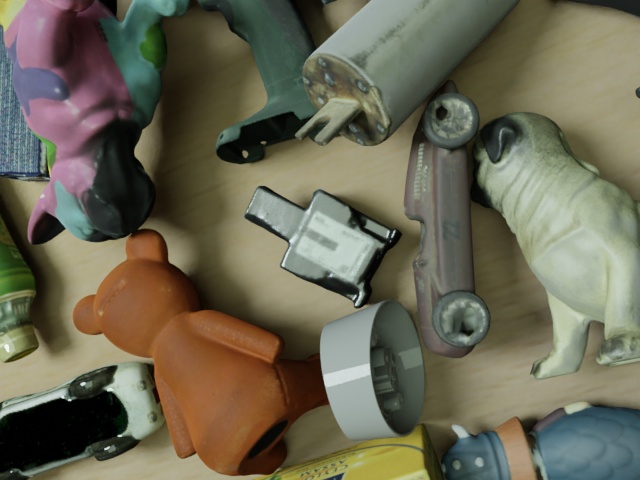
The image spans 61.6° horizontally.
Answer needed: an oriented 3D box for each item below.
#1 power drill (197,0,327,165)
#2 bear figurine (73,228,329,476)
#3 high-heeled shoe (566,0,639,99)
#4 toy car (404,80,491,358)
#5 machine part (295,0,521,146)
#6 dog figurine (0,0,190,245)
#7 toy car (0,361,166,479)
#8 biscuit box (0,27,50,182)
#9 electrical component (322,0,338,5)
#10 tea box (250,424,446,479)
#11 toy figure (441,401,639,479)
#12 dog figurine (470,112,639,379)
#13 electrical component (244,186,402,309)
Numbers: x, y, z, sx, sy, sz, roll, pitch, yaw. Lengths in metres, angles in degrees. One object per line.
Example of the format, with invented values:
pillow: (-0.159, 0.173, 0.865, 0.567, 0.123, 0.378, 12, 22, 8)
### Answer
power drill: (-0.067, -0.172, 0.447, 0.232, 0.086, 0.207, -13, 79, 7)
bear figurine: (-0.096, 0.090, 0.436, 0.196, 0.131, 0.120, 39, 94, 27)
high-heeled shoe: (0.249, -0.210, 0.389, 0.145, 0.086, 0.248, -25, 84, -1)
toy car: (0.090, -0.014, 0.402, 0.053, 0.089, 0.202, -4, 89, 6)
machine part: (0.070, -0.148, 0.382, 0.079, 0.079, 0.243, 39, 72, 9)
dog figurine: (-0.193, -0.104, 0.420, 0.192, 0.108, 0.219, 37, 124, 24)
toy car: (-0.234, 0.165, 0.475, 0.202, 0.056, 0.073, -20, 92, 10)
biscuit box: (-0.250, -0.155, 0.484, 0.063, 0.059, 0.202, 3, 90, 12)
electrical component: (0.003, -0.235, 0.375, 0.115, 0.058, 0.134, -22, 74, 3)
tea box: (0.012, 0.209, 0.407, 0.170, 0.098, 0.068, -21, 85, 7)
toy figure: (0.169, 0.162, 0.399, 0.155, 0.064, 0.057, -14, 123, 14)
dog figurine: (0.208, -0.010, 0.385, 0.172, 0.121, 0.190, 0, 68, -22)
electrical component: (-0.001, -0.001, 0.439, 0.119, 0.047, 0.074, 25, 93, 10)
